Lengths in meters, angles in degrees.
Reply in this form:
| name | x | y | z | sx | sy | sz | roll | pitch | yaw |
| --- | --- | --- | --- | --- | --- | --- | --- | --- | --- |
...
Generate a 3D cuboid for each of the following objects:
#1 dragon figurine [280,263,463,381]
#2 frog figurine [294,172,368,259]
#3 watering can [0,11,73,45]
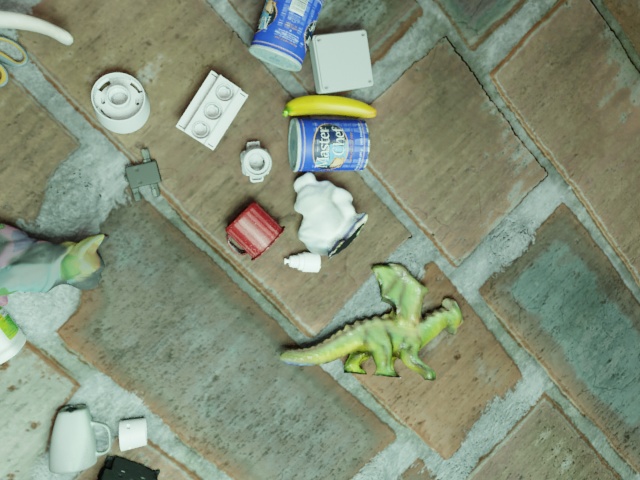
| name | x | y | z | sx | sy | sz | roll | pitch | yaw |
| --- | --- | --- | --- | --- | --- | --- | --- | --- | --- |
| dragon figurine | 0.131 | 0.169 | 1.093 | 0.409 | 0.121 | 0.245 | 12 | 77 | -17 |
| frog figurine | 0.003 | -0.052 | 1.028 | 0.160 | 0.122 | 0.137 | 43 | 98 | 13 |
| watering can | -0.596 | -0.387 | 0.817 | 0.346 | 0.103 | 0.226 | 43 | 76 | -8 |
